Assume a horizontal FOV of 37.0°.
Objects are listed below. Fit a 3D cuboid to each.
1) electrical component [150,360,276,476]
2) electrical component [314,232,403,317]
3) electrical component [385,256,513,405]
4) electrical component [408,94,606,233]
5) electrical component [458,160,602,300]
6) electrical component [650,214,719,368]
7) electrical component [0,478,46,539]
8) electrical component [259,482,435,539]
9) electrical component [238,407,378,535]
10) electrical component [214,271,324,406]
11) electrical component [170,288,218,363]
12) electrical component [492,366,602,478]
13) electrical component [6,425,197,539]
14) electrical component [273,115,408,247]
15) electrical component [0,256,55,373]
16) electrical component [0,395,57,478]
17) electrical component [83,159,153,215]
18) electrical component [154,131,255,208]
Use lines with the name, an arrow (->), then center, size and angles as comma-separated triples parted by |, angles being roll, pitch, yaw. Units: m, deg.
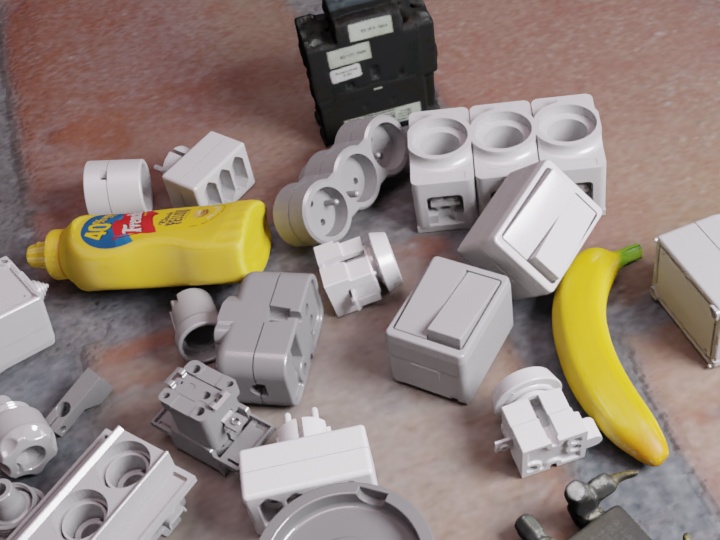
electrical component -> -0.103, 0.098, 0.732 | 0.081, 0.063, 0.042 | 22, 54, 28
electrical component -> 0.000, 0.000, 0.817 | 0.055, 0.048, 0.066 | -20, 47, 3
electrical component -> 0.067, 0.034, 0.760 | 0.062, 0.061, 0.096 | 17, 53, 25
electrical component -> 0.117, -0.089, 0.865 | 0.150, 0.061, 0.089 | -5, 47, 7
electrical component -> 0.130, -0.034, 0.784 | 0.096, 0.062, 0.061 | -54, 15, -20
electrical component -> 0.247, 0.008, 0.748 | 0.061, 0.061, 0.096 | -20, 47, -8
electrical component -> -0.223, 0.159, 0.699 | 0.043, 0.062, 0.043 | -6, 46, 6
electrical component -> -0.005, 0.187, 0.631 | 0.108, 0.060, 0.108 | -6, 46, 6
electrical component -> -0.035, 0.122, 0.707 | 0.083, 0.047, 0.075 | -12, 46, 0
electrical component -> -0.067, 0.048, 0.778 | 0.059, 0.053, 0.095 | 2, 48, 14
electrical component -> -0.122, 0.041, 0.807 | 0.040, 0.040, 0.046 | -21, 42, -9
electrical component -> 0.116, 0.097, 0.702 | 0.066, 0.048, 0.055 | -18, 54, -5
electrical component -> -0.167, 0.169, 0.679 | 0.079, 0.063, 0.121 | 21, 54, 28
electrical component -> -0.025, -0.073, 0.887 | 0.074, 0.052, 0.138 | -2, 39, 47
electrical component -> -0.282, 0.040, 0.829 | 0.096, 0.061, 0.062 | -30, 48, -27
electrical component -> -0.244, 0.113, 0.760 | 0.043, 0.043, 0.062 | -32, 48, -18
electrical component -> -0.205, -0.068, 0.916 | 0.047, 0.055, 0.055 | -6, 46, 1
electrical component -> -0.143, -0.083, 0.922 | 0.077, 0.047, 0.065 | 23, 55, 29
